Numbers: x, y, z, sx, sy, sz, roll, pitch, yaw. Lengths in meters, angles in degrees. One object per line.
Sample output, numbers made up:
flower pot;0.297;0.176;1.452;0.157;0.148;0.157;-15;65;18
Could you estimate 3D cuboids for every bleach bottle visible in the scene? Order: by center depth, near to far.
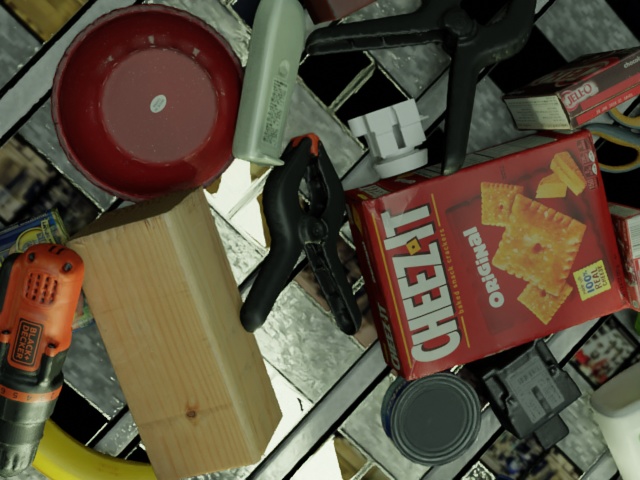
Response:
bleach bottle;0.348;0.235;1.012;0.102;0.068;0.251;-30;107;-6

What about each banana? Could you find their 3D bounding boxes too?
banana;-0.204;0.166;0.876;0.197;0.037;0.069;31;73;-18

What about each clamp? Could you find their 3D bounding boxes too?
clamp;0.116;-0.160;0.881;0.209;0.036;0.164;-37;80;-14
clamp;-0.006;0.001;0.884;0.120;0.039;0.171;19;76;-44

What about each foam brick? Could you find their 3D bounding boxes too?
foam brick;0.015;-0.207;0.850;0.051;0.078;0.053;-28;104;-8

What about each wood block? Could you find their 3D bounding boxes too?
wood block;-0.111;0.073;0.840;0.091;0.090;0.206;-14;103;15

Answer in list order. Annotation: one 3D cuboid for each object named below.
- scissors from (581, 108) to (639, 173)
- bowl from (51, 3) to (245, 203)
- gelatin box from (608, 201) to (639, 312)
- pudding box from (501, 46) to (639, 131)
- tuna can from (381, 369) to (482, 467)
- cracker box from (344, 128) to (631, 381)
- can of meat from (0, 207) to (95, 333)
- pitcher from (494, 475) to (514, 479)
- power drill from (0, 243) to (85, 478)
scissors;0.327;-0.095;0.978;0.201;0.016;0.096;4;100;-15
bowl;-0.129;-0.106;0.841;0.162;0.055;0.162;-2;99;-14
gelatin box;0.272;0.014;0.952;0.030;0.073;0.089;-15;103;-11
pudding box;0.217;-0.126;0.895;0.090;0.114;0.039;-26;99;-10
tuna can;0.098;0.155;0.949;0.086;0.034;0.086;-2;99;-14
cracker box;0.145;0.009;0.919;0.213;0.072;0.164;-17;102;-11
can of meat;-0.227;0.034;0.837;0.084;0.057;0.102;-23;103;-12
pitcher;0.146;0.339;0.939;0.149;0.145;0.243;31;93;-13
power drill;-0.276;0.071;0.778;0.187;0.057;0.184;17;103;-3
